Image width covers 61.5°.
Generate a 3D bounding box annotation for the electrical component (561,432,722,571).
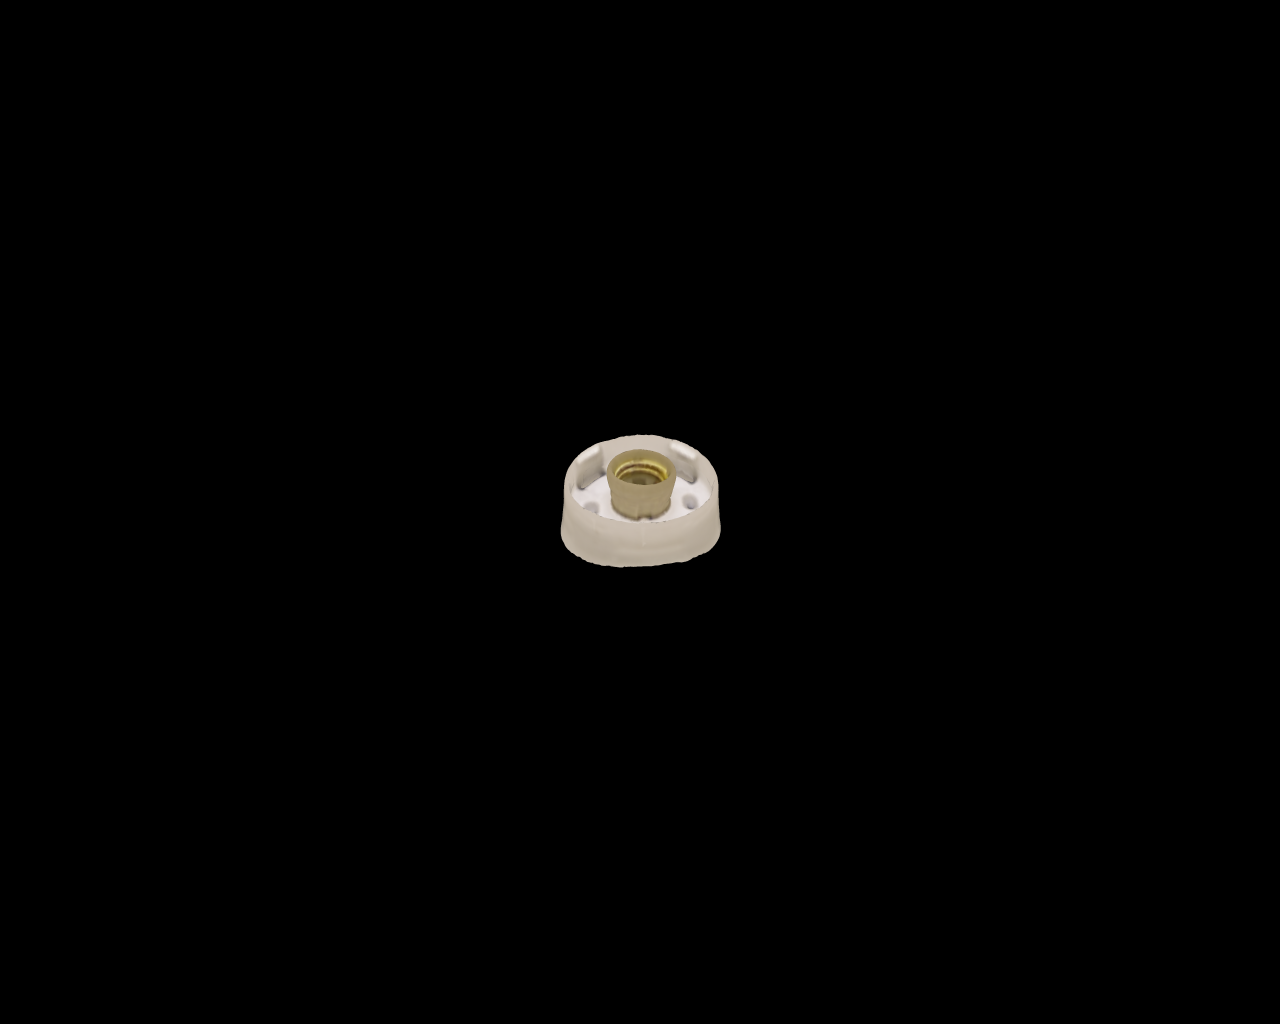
[{"bbox_3d":[0.001,-0.003,0.650,0.099,0.064,0.099,0,39,0],"label":"electrical component"}]
